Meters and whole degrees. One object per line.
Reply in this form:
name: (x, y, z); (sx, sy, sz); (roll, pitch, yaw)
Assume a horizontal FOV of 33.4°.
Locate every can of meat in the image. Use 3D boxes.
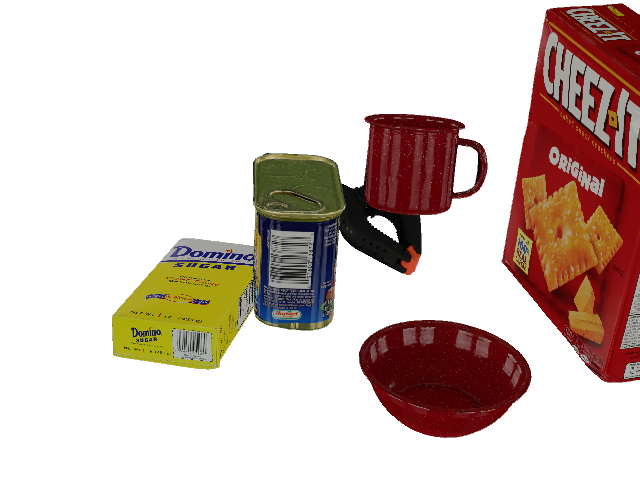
can of meat: (-0.017, 0.000, 0.701); (0.057, 0.084, 0.102); (2, 25, -5)

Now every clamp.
clamp: (0.038, -0.044, 1.185); (0.164, 0.210, 0.036); (-13, -36, -22)

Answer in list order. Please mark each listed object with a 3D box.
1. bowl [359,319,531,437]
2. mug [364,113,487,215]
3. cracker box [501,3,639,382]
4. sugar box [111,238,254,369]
bowl: (0.115, 0.138, 1.011); (0.162, 0.055, 0.162); (3, 26, -2)
mug: (0.096, -0.070, 0.990); (0.117, 0.081, 0.093); (7, 15, 12)
cracker box: (0.201, -0.034, 0.741); (0.072, 0.214, 0.164); (-7, 34, -16)
sugar box: (-0.110, 0.051, 0.953); (0.093, 0.048, 0.176); (7, 26, 9)
